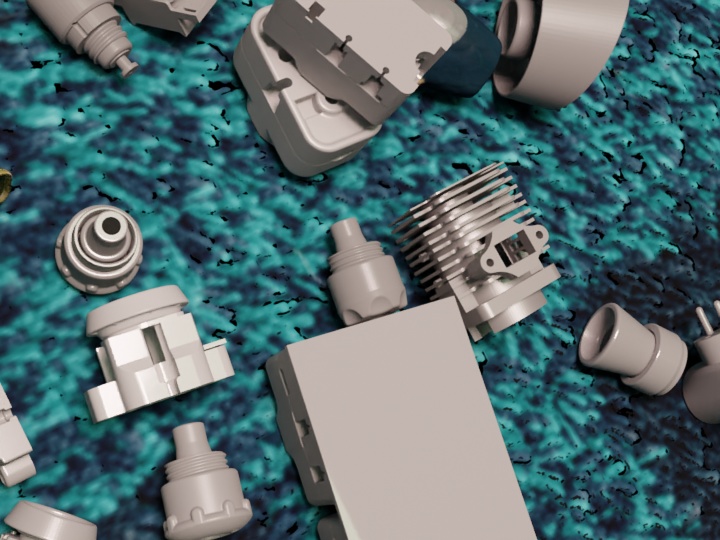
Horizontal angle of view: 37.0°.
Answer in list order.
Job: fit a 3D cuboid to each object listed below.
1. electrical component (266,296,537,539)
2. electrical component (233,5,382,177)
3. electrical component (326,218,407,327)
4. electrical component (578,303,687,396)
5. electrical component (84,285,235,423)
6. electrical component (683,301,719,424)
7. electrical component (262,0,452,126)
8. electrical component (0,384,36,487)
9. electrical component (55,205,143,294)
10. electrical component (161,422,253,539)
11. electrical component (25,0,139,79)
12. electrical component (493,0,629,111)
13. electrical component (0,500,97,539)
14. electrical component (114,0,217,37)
[{"bbox_3d":[0.026,0.122,0.613,0.105,0.060,0.186,-15,83,-23],"label":"electrical component"},{"bbox_3d":[-0.034,-0.109,0.655,0.054,0.059,0.095,-25,86,-24],"label":"electrical component"},{"bbox_3d":[0.000,0.000,0.647,0.043,0.043,0.062,-17,81,-24],"label":"electrical component"},{"bbox_3d":[0.177,0.052,0.699,0.055,0.045,0.045,25,68,-13],"label":"electrical component"},{"bbox_3d":[-0.115,0.043,0.585,0.078,0.058,0.057,-18,85,-24],"label":"electrical component"},{"bbox_3d":[0.245,0.058,0.704,0.043,0.077,0.079,-22,84,-24],"label":"electrical component"},{"bbox_3d":[-0.004,-0.132,0.607,0.089,0.056,0.050,40,66,-6],"label":"electrical component"},{"bbox_3d":[-0.205,0.087,0.546,0.055,0.048,0.066,-25,85,-32],"label":"electrical component"},{"bbox_3d":[-0.140,-0.015,0.588,0.048,0.062,0.048,5,74,-19],"label":"electrical component"},{"bbox_3d":[-0.087,0.115,0.584,0.048,0.048,0.062,-8,72,-22],"label":"electrical component"},{"bbox_3d":[-0.159,-0.145,0.628,0.040,0.040,0.078,-42,93,-25],"label":"electrical component"},{"bbox_3d":[0.127,-0.155,0.707,0.064,0.099,0.099,7,73,-12],"label":"electrical component"},{"bbox_3d":[-0.163,0.150,0.545,0.066,0.048,0.055,23,77,-14],"label":"electrical component"},{"bbox_3d":[-0.100,-0.209,0.648,0.079,0.063,0.121,18,63,28],"label":"electrical component"}]
